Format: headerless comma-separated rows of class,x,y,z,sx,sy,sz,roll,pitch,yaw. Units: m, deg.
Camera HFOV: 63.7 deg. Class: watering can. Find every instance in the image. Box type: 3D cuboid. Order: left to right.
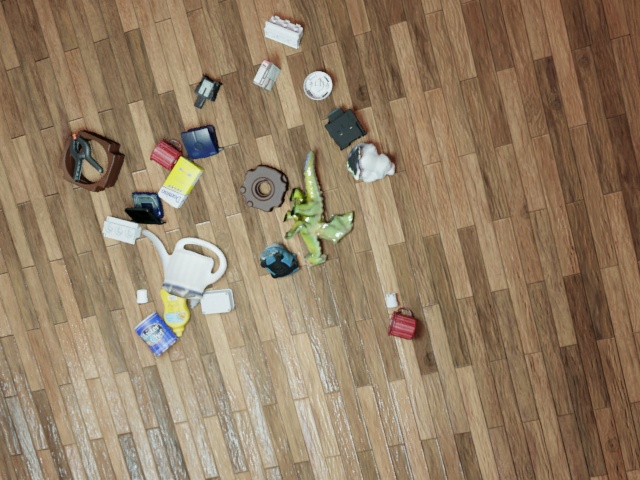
watering can,-0.523,0.093,1.911,0.348,0.103,0.227,15,77,5

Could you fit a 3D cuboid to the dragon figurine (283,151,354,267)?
dragon figurine,0.006,-0.093,1.856,0.242,0.123,0.407,17,101,-13

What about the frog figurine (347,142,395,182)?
frog figurine,0.181,-0.273,1.811,0.160,0.122,0.137,-5,89,-28
